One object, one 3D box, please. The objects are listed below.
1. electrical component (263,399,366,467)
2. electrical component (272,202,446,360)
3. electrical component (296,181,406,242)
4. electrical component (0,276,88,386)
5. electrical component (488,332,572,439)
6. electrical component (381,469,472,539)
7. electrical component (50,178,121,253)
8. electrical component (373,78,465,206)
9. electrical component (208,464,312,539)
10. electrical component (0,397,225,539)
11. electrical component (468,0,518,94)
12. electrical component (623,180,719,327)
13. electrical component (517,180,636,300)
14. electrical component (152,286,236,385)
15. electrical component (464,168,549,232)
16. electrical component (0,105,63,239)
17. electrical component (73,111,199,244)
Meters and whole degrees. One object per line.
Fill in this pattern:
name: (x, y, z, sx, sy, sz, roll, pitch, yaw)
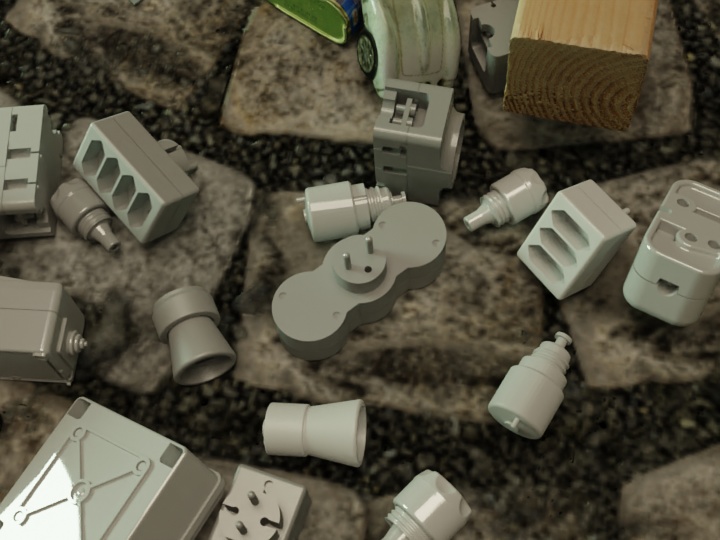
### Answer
electrical component: (-0.031, 0.106, 0.709, 0.065, 0.044, 0.044, 2, 64, 9)
electrical component: (0.000, 0.000, 0.739, 0.138, 0.073, 0.052, -36, 68, -13)
electrical component: (-0.005, -0.045, 0.779, 0.078, 0.040, 0.040, -10, 64, -2)
electrical component: (-0.233, 0.040, 0.739, 0.096, 0.061, 0.061, 3, 65, 4)
electrical component: (0.118, 0.076, 0.715, 0.040, 0.040, 0.078, 29, 69, 16)
electrical component: (0.036, 0.160, 0.678, 0.062, 0.043, 0.043, -42, 69, -14)
electrical component: (-0.198, -0.037, 0.790, 0.035, 0.035, 0.061, -39, 71, -15)
electrical component: (0.043, -0.090, 0.771, 0.056, 0.089, 0.050, 11, 66, 8)
electrical component: (-0.066, 0.157, 0.666, 0.047, 0.076, 0.065, 17, 67, 11)
electrical component: (-0.159, 0.149, 0.667, 0.109, 0.056, 0.108, 17, 64, 36)
electrical component: (0.133, -0.177, 0.827, 0.089, 0.055, 0.050, -18, 65, -6)
electrical component: (0.219, -0.009, 0.730, 0.054, 0.059, 0.095, 25, 44, 15)
electrical component: (0.162, -0.026, 0.753, 0.077, 0.065, 0.047, -21, 61, -39)
electrical component: (-0.115, 0.045, 0.740, 0.045, 0.045, 0.055, -22, 65, -7)
electrical component: (0.104, -0.047, 0.778, 0.061, 0.035, 0.035, -30, 66, -8)
electrical component: (-0.259, -0.072, 0.800, 0.056, 0.050, 0.089, -4, 63, 1)
electrical component: (-0.152, -0.074, 0.795, 0.083, 0.047, 0.076, 47, 41, 10)
